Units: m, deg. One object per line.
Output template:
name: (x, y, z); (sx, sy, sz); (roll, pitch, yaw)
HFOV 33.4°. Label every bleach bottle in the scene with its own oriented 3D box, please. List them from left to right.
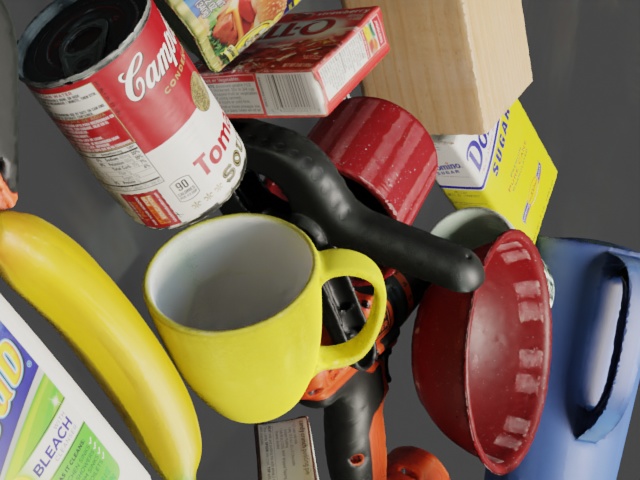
bleach bottle: (-0.160, 0.053, 0.402); (0.102, 0.068, 0.250); (-60, 138, -34)

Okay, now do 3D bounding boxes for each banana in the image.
banana: (-0.098, 0.050, 0.498); (0.037, 0.070, 0.197); (-31, 123, -5)

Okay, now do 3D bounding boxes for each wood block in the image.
wood block: (0.068, -0.179, 0.688); (0.090, 0.090, 0.206); (-46, 130, -44)

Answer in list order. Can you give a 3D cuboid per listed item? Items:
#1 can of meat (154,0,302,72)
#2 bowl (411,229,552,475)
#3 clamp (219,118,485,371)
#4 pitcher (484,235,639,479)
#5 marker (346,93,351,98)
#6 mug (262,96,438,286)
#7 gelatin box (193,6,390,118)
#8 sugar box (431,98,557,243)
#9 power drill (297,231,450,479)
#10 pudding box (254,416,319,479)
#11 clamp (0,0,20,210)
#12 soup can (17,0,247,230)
can of meat: (-0.040, -0.132, 0.506); (0.084, 0.057, 0.102); (-41, 174, -3)
bowl: (0.104, 0.072, 0.714); (0.161, 0.055, 0.162); (-5, 96, -60)
clamp: (-0.004, 0.001, 0.592); (0.039, 0.171, 0.120); (-46, 172, -49)
pitcher: (0.217, 0.119, 0.920); (0.149, 0.145, 0.243); (13, 86, -58)
marker: (0.013, -0.086, 0.682); (0.121, 0.020, 0.020); (48, 56, -48)
mug: (0.019, -0.025, 0.650); (0.081, 0.093, 0.117); (-57, 169, -42)
gelatin box: (-0.019, -0.095, 0.569); (0.073, 0.089, 0.030); (-49, 132, -41)
sugar box: (0.134, -0.066, 0.847); (0.176, 0.048, 0.093); (48, 56, -50)
power drill: (0.041, 0.103, 0.722); (0.184, 0.057, 0.187); (-35, 121, -45)
pudding box: (-0.012, 0.171, 0.612); (0.113, 0.039, 0.090); (-106, -175, -61)
clamp: (-0.160, -0.106, 0.398); (0.164, 0.036, 0.210); (-57, 140, -37)
soup can: (-0.085, -0.061, 0.493); (0.068, 0.069, 0.102); (-63, 142, -29)
